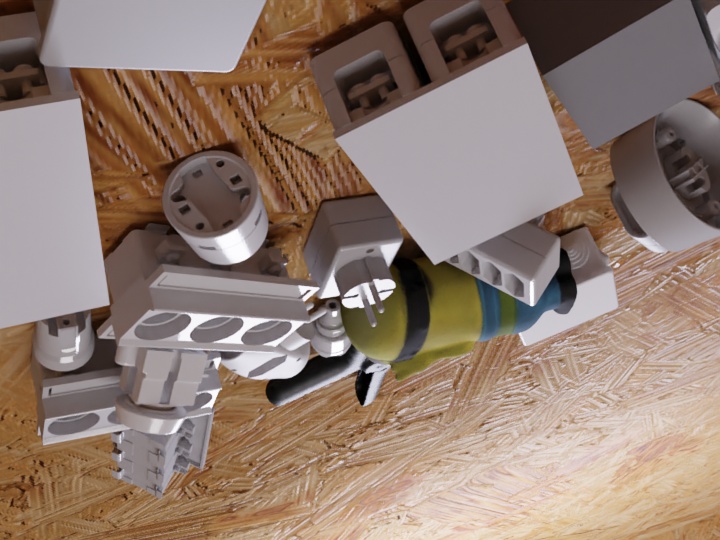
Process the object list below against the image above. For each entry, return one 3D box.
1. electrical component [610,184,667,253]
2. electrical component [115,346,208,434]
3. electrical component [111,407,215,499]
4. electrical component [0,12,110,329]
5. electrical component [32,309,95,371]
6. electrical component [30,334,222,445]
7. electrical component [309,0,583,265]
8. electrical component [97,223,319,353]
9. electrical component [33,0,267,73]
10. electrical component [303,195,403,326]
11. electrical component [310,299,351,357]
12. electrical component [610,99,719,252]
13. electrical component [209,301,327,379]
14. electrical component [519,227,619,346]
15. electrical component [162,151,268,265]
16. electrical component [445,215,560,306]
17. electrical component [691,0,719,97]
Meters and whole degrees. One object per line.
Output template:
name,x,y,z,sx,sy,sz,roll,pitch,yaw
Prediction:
electrical component,0.248,-0.057,0.818,0.095,0.053,0.059,-32,152,23
electrical component,-0.134,0.075,0.709,0.066,0.048,0.055,9,99,-38
electrical component,-0.163,0.131,0.862,0.079,0.063,0.121,24,148,3
electrical component,-0.189,-0.040,0.529,0.105,0.060,0.186,-13,153,-16
electrical component,-0.194,0.038,0.702,0.040,0.040,0.046,-9,146,-21
electrical component,-0.168,0.076,0.765,0.121,0.063,0.078,-8,152,-24
electrical component,0.055,-0.082,0.625,0.105,0.060,0.186,-25,154,10
electrical component,-0.100,0.014,0.694,0.121,0.063,0.079,7,143,-44
electrical component,-0.085,-0.130,0.444,0.100,0.048,0.099,-4,150,-30
electrical component,0.000,0.000,0.724,0.047,0.076,0.065,-9,152,-22
electrical component,-0.022,0.042,0.839,0.035,0.035,0.061,-15,151,-12
electrical component,0.221,-0.064,0.740,0.064,0.099,0.099,-32,152,35
electrical component,-0.062,0.046,0.806,0.079,0.043,0.077,-31,152,20
electrical component,0.164,0.014,0.901,0.100,0.048,0.099,-24,154,7
electrical component,-0.082,-0.034,0.626,0.055,0.055,0.047,-20,157,-1
electrical component,0.104,-0.031,0.754,0.075,0.083,0.047,-56,159,-16
electrical component,0.259,-0.150,0.639,0.105,0.060,0.186,-28,153,16
